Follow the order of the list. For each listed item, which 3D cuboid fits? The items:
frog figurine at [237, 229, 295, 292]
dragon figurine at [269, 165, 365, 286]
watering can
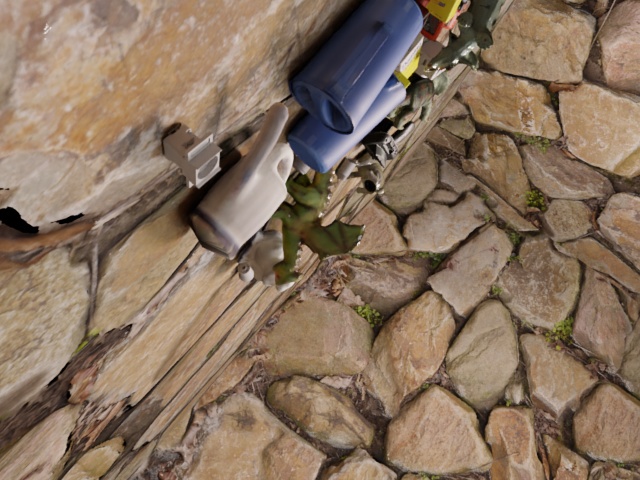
[{"bbox_3d":[-0.121,0.054,1.353,0.137,0.160,0.122,-52,174,1],"label":"frog figurine"},{"bbox_3d":[0.004,-0.064,1.267,0.411,0.244,0.121,-50,167,-2],"label":"dragon figurine"},{"bbox_3d":[-0.124,-0.083,0.844,0.226,0.104,0.343,-50,174,-13],"label":"watering can"}]
